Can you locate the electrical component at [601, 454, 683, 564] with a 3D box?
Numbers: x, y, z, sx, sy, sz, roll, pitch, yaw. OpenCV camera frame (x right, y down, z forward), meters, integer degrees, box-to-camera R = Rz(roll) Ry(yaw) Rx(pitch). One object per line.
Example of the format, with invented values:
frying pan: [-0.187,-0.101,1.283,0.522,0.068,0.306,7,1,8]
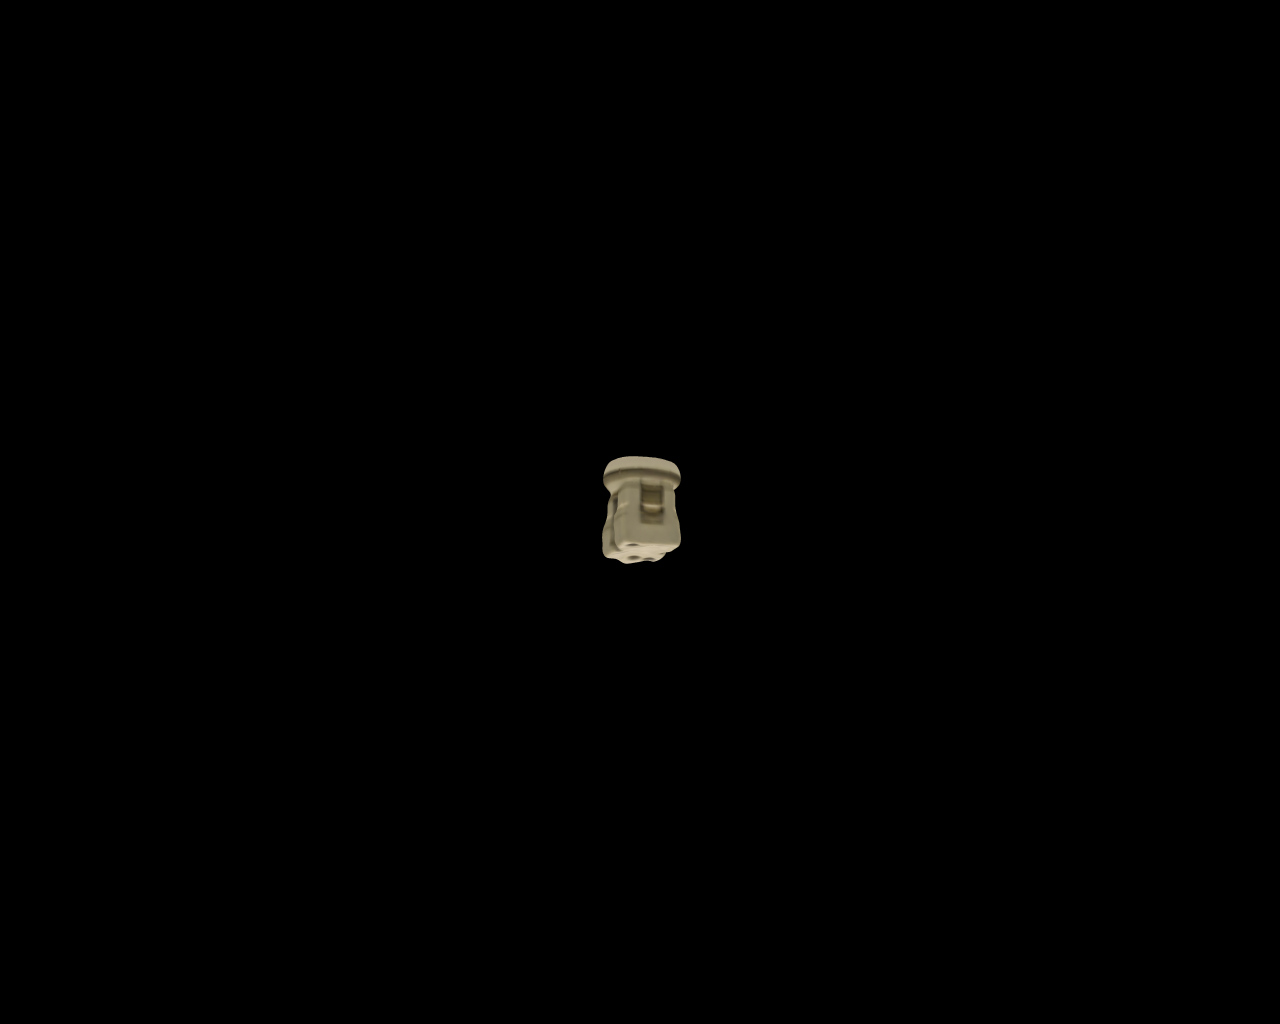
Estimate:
electrical component: [0.001,-0.003,0.650,0.048,0.055,0.066,6,-17,-19]
